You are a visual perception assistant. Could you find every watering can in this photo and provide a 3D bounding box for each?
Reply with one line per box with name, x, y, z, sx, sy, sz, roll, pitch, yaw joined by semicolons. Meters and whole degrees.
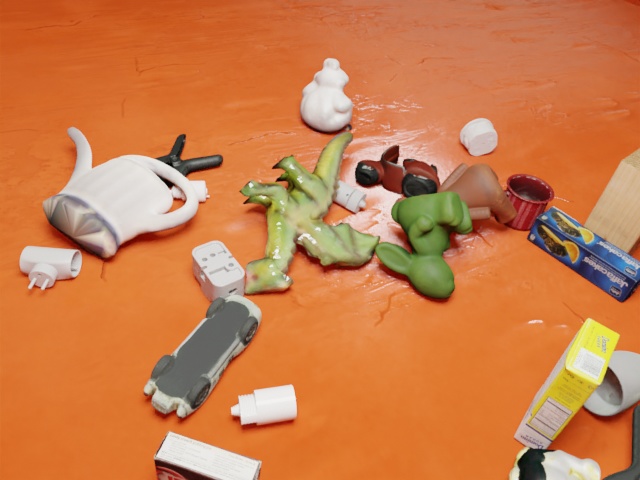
watering can;-0.388;-0.091;0.916;0.349;0.101;0.229;25;45;17

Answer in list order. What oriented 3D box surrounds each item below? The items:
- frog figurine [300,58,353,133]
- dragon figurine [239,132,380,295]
frog figurine;0.020;-0.337;1.210;0.124;0.155;0.139;-26;52;-30
dragon figurine;0.003;-0.047;0.935;0.244;0.119;0.416;46;57;10
